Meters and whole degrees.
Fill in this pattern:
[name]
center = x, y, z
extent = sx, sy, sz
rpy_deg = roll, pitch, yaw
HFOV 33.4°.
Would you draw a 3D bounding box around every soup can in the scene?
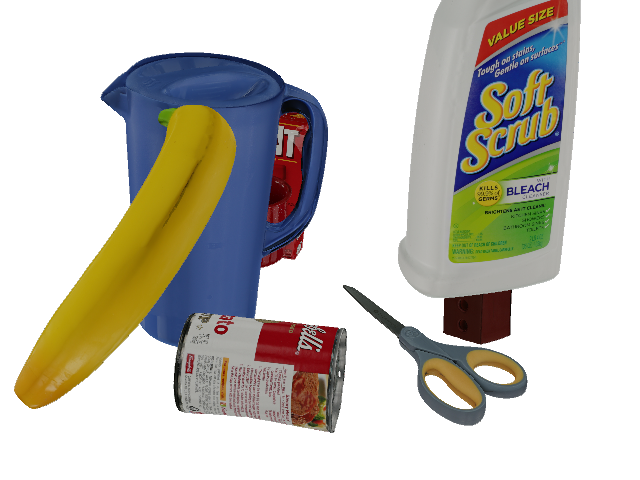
[soup can]
center = -0.038, 0.085, 0.695
extent = 0.102, 0.068, 0.068
rpy_deg = 6, 1, 8

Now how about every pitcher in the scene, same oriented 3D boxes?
[pitcher]
center = -0.093, -0.032, 0.925
extent = 0.149, 0.243, 0.144
rpy_deg = 24, 33, 31

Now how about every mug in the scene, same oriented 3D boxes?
[mug]
center = -0.091, -0.020, 1.203
extent = 0.117, 0.081, 0.093
rpy_deg = -6, 30, -15

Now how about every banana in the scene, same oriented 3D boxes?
[banana]
center = -0.082, -0.005, 0.514
extent = 0.037, 0.197, 0.070
rpy_deg = 38, -43, -19

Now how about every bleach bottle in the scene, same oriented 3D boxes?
[bleach bottle]
center = 0.097, -0.092, 0.616
extent = 0.102, 0.251, 0.068
rpy_deg = -7, 28, -10

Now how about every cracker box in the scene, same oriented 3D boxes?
[cracker box]
center = -0.100, -0.089, 1.558
extent = 0.164, 0.214, 0.072
rpy_deg = 10, 22, 7

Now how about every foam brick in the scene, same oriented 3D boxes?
[foam brick]
center = 0.163, 0.062, 1.107
extent = 0.051, 0.078, 0.053
rpy_deg = -14, 20, -42

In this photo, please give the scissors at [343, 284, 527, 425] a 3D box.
[scissors]
center = 0.096, 0.082, 0.877
extent = 0.096, 0.016, 0.202
rpy_deg = -7, 31, -17
